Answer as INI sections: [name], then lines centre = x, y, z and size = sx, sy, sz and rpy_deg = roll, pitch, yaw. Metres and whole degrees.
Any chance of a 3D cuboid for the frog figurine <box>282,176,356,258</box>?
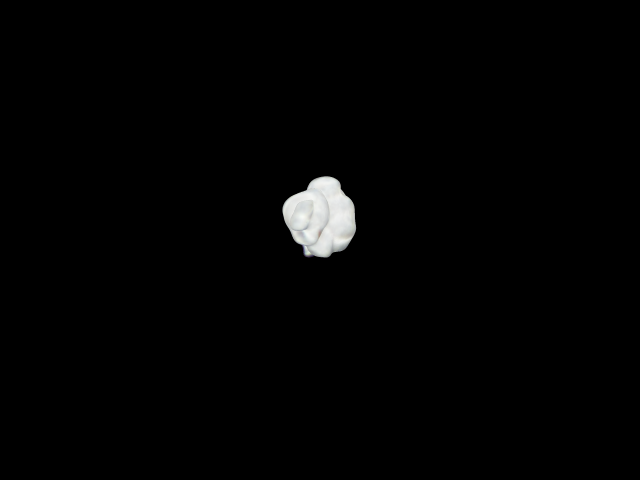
[frog figurine]
centre = 0.003, -0.043, 0.850
size = 0.123, 0.139, 0.157
rpy_deg = 13, -14, 3
